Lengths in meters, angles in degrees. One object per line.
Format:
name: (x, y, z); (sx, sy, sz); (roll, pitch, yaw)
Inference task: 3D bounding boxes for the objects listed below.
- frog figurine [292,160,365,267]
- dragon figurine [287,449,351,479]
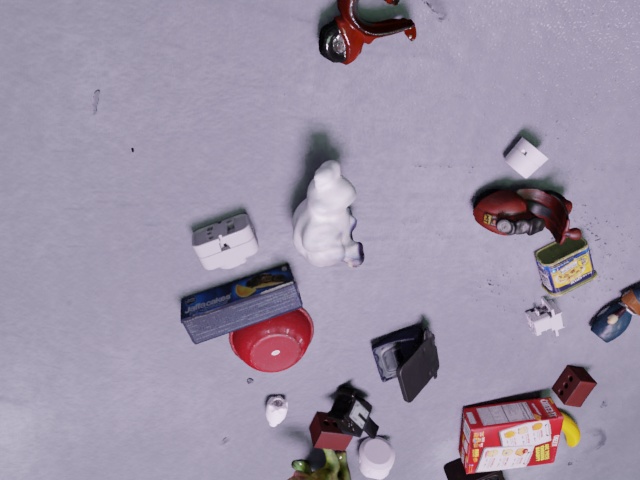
frog figurine: (0.002, -0.040, 0.786); (0.122, 0.140, 0.156); (-2, 145, 20)
dragon figurine: (0.046, 0.581, 1.098); (0.122, 0.247, 0.404); (-35, 119, 3)
